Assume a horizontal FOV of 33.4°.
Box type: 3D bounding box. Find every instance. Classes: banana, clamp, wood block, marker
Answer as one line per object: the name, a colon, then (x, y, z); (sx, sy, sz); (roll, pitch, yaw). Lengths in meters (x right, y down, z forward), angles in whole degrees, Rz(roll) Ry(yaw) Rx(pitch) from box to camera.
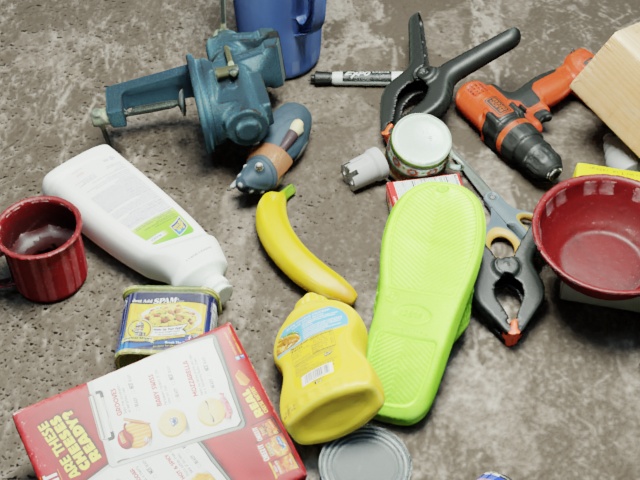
banana: (-0.026, 0.004, 1.180); (0.069, 0.037, 0.198); (-18, 50, -13)
clamp: (0.146, -0.201, 1.327); (0.165, 0.036, 0.210); (11, 61, 36)
wood block: (0.399, -0.142, 1.216); (0.206, 0.091, 0.090); (49, 43, 14)
marker: (0.048, -0.210, 1.390); (0.121, 0.020, 0.020); (1, 47, 2)
clamp: (0.206, 0.029, 1.138); (0.120, 0.039, 0.171); (-12, 60, 1)

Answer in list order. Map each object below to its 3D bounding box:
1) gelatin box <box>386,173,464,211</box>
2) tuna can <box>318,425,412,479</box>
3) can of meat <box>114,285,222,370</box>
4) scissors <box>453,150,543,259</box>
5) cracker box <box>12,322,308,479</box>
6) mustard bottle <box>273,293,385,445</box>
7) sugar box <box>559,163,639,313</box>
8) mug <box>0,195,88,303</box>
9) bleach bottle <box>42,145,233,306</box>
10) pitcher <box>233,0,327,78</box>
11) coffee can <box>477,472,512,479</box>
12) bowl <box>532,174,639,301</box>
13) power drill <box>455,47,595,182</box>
gelatin box: (0.126, -0.037, 1.221); (0.089, 0.030, 0.073); (-7, 46, -6)
tuna can: (0.042, 0.216, 0.985); (0.086, 0.034, 0.086); (-1, 47, 1)
can of meat: (-0.155, 0.096, 1.085); (0.102, 0.057, 0.084); (1, 49, 2)
scissors: (0.189, -0.032, 1.224); (0.096, 0.016, 0.202); (-32, 52, -23)
cracker box: (-0.143, 0.193, 0.962); (0.213, 0.072, 0.164); (-23, 69, -18)
mustard bottle: (0.002, 0.111, 1.048); (0.096, 0.058, 0.191); (-29, 31, 9)
sugar box: (0.319, -0.006, 1.177); (0.093, 0.048, 0.176); (9, 47, 9)
mug: (-0.306, 0.017, 1.143); (0.117, 0.081, 0.093); (-25, 51, -21)
bleach bottle: (-0.194, -0.006, 1.177); (0.102, 0.068, 0.251); (-35, 58, -27)
pitcher: (-0.048, -0.321, 1.341); (0.145, 0.243, 0.149); (8, 48, 9)
coffee can: (0.115, 0.273, 0.884); (0.140, 0.103, 0.103); (-29, 53, -24)
bowl: (0.296, 0.008, 1.100); (0.162, 0.055, 0.162); (-1, 50, 1)
power drill: (0.287, -0.157, 1.310); (0.187, 0.057, 0.185); (-23, 51, -19)
